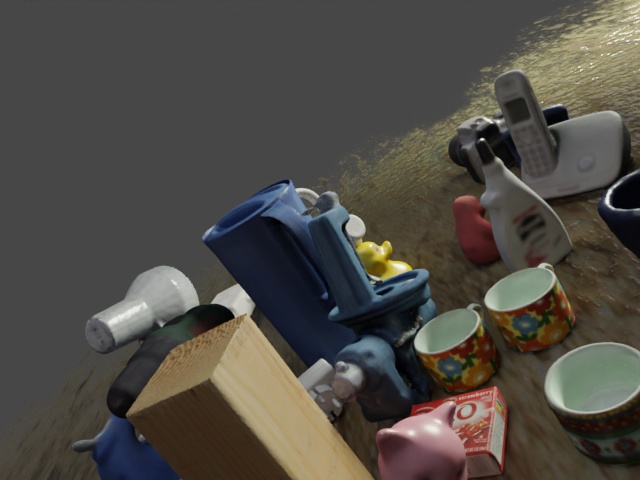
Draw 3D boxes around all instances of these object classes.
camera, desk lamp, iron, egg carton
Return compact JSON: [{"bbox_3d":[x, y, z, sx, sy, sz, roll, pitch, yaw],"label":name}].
[{"bbox_3d":[0.299,-0.183,1.043,0.143,0.101,0.136,-36,16,-8],"label":"camera"},{"bbox_3d":[-0.254,0.169,0.899,0.117,0.214,0.203,-25,18,27],"label":"desk lamp"},{"bbox_3d":[-0.188,0.224,0.739,0.118,0.141,0.259,-20,21,40],"label":"iron"},{"bbox_3d":[-0.161,0.138,1.069,0.107,0.069,0.150,-27,17,24],"label":"egg carton"}]

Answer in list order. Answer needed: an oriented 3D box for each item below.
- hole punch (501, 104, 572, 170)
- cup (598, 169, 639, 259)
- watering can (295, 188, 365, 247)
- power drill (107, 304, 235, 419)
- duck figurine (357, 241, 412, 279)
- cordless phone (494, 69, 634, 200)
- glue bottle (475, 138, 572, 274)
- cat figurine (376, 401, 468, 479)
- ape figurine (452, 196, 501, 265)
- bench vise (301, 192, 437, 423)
[{"bbox_3d":[0.350,-0.170,0.922,0.108,0.091,0.101,-27,17,23],"label":"hole punch"},{"bbox_3d":[0.315,-0.007,0.506,0.091,0.095,0.117,-31,16,12],"label":"cup"},{"bbox_3d":[0.010,0.002,0.902,0.172,0.194,0.101,-23,19,33],"label":"watering can"},{"bbox_3d":[-0.116,0.173,0.623,0.075,0.209,0.229,-30,17,14],"label":"power drill"},{"bbox_3d":[0.076,0.046,0.840,0.105,0.086,0.077,-37,16,-11],"label":"duck figurine"},{"bbox_3d":[0.314,-0.149,0.758,0.147,0.185,0.094,-12,27,52],"label":"cordless phone"},{"bbox_3d":[0.218,-0.040,0.650,0.078,0.173,0.037,-37,16,-9],"label":"glue bottle"},{"bbox_3d":[0.061,0.181,0.418,0.127,0.118,0.067,-32,16,6],"label":"cat figurine"},{"bbox_3d":[0.208,-0.019,0.758,0.076,0.092,0.077,-40,17,-19],"label":"ape figurine"},{"bbox_3d":[0.053,0.061,0.596,0.121,0.220,0.207,-30,17,15],"label":"bench vise"}]
